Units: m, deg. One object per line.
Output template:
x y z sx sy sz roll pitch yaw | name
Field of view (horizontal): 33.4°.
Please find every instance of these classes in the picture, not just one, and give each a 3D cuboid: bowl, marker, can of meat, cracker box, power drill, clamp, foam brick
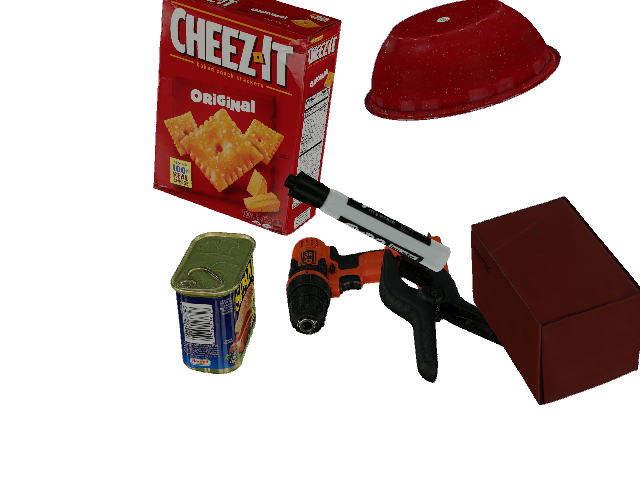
0.107 -0.153 0.858 0.162 0.055 0.162 -15 24 6 | bowl
0.031 -0.013 0.712 0.121 0.020 0.020 27 -6 -11 | marker
-0.089 0.054 0.920 0.057 0.084 0.102 4 29 8 | can of meat
-0.078 -0.129 1.049 0.164 0.214 0.072 21 34 20 | cracker box
0.054 0.048 1.238 0.187 0.057 0.184 -2 28 2 | power drill
0.121 0.065 1.053 0.120 0.039 0.171 -4 44 -25 | clamp
0.109 0.026 0.499 0.051 0.053 0.078 -16 40 -8 | foam brick
